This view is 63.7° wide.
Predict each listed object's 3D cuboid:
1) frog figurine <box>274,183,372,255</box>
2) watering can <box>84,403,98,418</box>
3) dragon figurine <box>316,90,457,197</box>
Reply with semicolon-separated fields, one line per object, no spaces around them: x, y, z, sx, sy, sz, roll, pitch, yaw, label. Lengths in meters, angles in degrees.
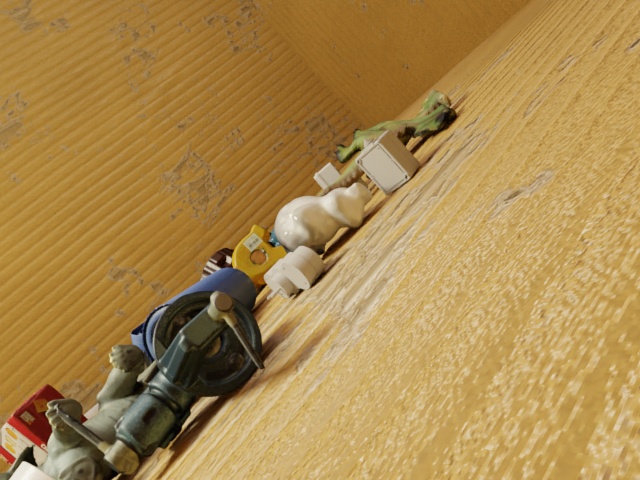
0.003;-0.042;0.844;0.138;0.124;0.156;-17;-31;-55;frog figurine
-0.503;0.373;1.350;0.221;0.104;0.354;-40;6;28;watering can
0.164;-0.212;1.063;0.239;0.121;0.419;-28;16;42;dragon figurine
